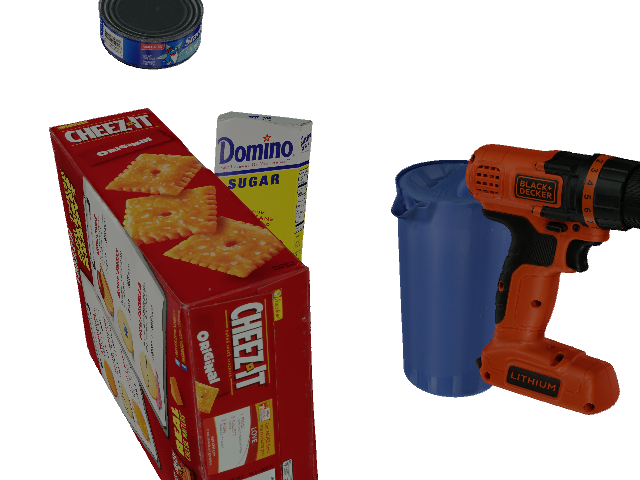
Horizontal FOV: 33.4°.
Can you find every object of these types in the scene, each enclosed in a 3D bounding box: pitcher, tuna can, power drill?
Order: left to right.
[{"bbox_3d":[-0.141,-0.181,0.889,0.086,0.086,0.034,0,-40,-10],"label":"tuna can"},{"bbox_3d":[0.155,0.039,1.158,0.149,0.243,0.145,3,24,10],"label":"pitcher"},{"bbox_3d":[0.188,0.027,0.782,0.185,0.188,0.057,14,19,38],"label":"power drill"}]

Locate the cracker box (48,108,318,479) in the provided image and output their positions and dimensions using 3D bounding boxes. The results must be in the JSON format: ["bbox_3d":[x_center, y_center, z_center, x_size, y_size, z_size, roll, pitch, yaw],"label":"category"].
[{"bbox_3d":[-0.078,0.041,0.591,0.072,0.164,0.214,-16,34,-22],"label":"cracker box"}]

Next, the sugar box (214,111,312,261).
[{"bbox_3d":[-0.063,-0.039,1.095,0.093,0.176,0.048,7,16,16],"label":"sugar box"}]
